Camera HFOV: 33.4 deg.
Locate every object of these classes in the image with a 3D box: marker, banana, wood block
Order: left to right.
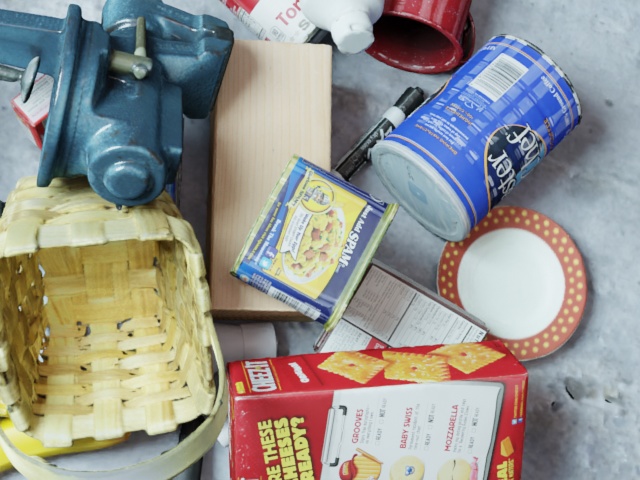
[{"bbox_3d":[-0.239,0.169,0.791,0.197,0.037,0.069,-32,80,-10],"label":"banana"},{"bbox_3d":[-0.041,-0.043,0.834,0.090,0.090,0.206,2,81,-9],"label":"wood block"},{"bbox_3d":[0.045,-0.084,0.890,0.020,0.020,0.121,43,77,0],"label":"marker"}]

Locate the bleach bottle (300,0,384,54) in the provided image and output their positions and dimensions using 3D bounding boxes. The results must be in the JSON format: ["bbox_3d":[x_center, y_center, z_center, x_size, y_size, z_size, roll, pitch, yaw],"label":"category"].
[{"bbox_3d":[-0.011,-0.255,0.840,0.102,0.068,0.251,2,59,-32],"label":"bleach bottle"}]

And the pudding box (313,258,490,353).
[{"bbox_3d":[0.064,0.078,0.845,0.113,0.039,0.090,31,94,-5],"label":"pudding box"}]

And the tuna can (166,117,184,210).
[{"bbox_3d":[-0.124,-0.053,0.825,0.033,0.086,0.086,3,80,-7],"label":"tuna can"}]

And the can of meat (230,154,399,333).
[{"bbox_3d":[-0.005,0.001,0.756,0.084,0.057,0.102,28,78,-1],"label":"can of meat"}]

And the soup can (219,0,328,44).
[{"bbox_3d":[-0.039,-0.201,0.872,0.102,0.068,0.068,44,77,-1],"label":"soup can"}]

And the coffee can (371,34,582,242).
[{"bbox_3d":[0.126,-0.082,0.860,0.140,0.103,0.103,-43,89,-13],"label":"coffee can"}]

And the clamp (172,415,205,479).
[{"bbox_3d":[-0.130,0.240,0.770,0.164,0.036,0.210,-22,61,-8],"label":"clamp"}]

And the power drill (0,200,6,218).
[{"bbox_3d":[-0.293,-0.060,0.813,0.184,0.057,0.188,-19,84,-11],"label":"power drill"}]

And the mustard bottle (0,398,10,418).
[{"bbox_3d":[-0.307,0.091,0.773,0.191,0.058,0.096,20,118,-7],"label":"mustard bottle"}]

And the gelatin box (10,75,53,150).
[{"bbox_3d":[-0.194,-0.115,0.830,0.089,0.073,0.030,-43,88,-13],"label":"gelatin box"}]

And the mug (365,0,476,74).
[{"bbox_3d":[0.091,-0.191,0.887,0.117,0.093,0.081,30,69,-35],"label":"mug"}]

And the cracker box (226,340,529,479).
[{"bbox_3d":[0.040,0.166,0.794,0.213,0.072,0.164,-3,108,-10],"label":"cracker box"}]
